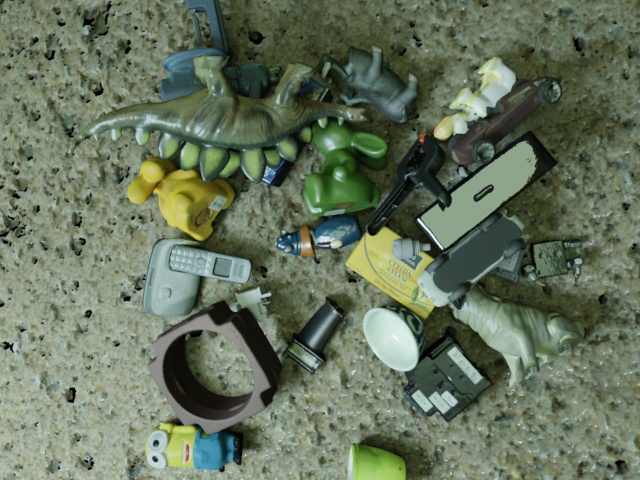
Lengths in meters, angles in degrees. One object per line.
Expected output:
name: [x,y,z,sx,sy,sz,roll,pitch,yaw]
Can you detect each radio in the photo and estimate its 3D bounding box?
radio: [0.265,-0.075,0.894,0.229,0.131,0.073,-37,86,6]

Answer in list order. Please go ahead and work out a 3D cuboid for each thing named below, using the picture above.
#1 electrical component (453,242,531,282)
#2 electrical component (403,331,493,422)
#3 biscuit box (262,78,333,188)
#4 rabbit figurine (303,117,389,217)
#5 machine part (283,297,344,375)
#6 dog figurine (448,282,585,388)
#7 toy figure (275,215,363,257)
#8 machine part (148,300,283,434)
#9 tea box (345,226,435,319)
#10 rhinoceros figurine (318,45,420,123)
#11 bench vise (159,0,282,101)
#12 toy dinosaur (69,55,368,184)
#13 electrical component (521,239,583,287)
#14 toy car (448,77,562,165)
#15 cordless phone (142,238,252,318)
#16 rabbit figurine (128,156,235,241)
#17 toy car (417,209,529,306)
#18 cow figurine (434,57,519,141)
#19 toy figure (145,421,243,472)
electrical component: [0.294,0.021,0.934,0.119,0.048,0.074,22,92,6]
electrical component: [0.213,0.244,0.940,0.134,0.058,0.115,-41,83,6]
biscuit box: [-0.056,-0.194,0.973,0.059,0.063,0.202,32,94,8]
rabbit figurine: [0.040,-0.139,0.934,0.159,0.121,0.170,-9,80,3]
machine part: [-0.005,0.172,0.980,0.084,0.039,0.139,32,96,15]
dog figurine: [0.329,0.126,0.912,0.172,0.121,0.191,-22,67,-26]
toy figure: [-0.002,-0.003,0.966,0.155,0.064,0.057,-16,105,7]
machine part: [-0.185,0.225,0.960,0.201,0.087,0.201,-29,93,17]
tea box: [0.140,0.050,0.944,0.170,0.068,0.098,33,94,7]
rhinoceros figurine: [0.088,-0.280,0.953,0.190,0.073,0.112,32,105,5]
bench vise: [-0.187,-0.335,0.965,0.224,0.129,0.240,-11,93,5]
toy dinosaur: [-0.158,-0.192,0.857,0.472,0.105,0.198,2,104,-4]
electrical component: [0.399,0.039,0.920,0.102,0.045,0.078,-2,91,8]
toy car: [0.290,-0.195,0.852,0.202,0.089,0.053,-42,110,2]
cordless phone: [-0.222,0.078,0.988,0.184,0.089,0.146,11,91,3]
rabbit figurine: [-0.271,-0.089,0.972,0.173,0.162,0.122,43,108,23]
toy car: [0.250,0.028,0.878,0.202,0.056,0.073,-37,79,-7]
cow figurine: [0.277,-0.223,0.927,0.098,0.068,0.167,39,97,-4]
toy figure: [-0.232,0.382,0.990,0.180,0.089,0.082,1,62,-2]
